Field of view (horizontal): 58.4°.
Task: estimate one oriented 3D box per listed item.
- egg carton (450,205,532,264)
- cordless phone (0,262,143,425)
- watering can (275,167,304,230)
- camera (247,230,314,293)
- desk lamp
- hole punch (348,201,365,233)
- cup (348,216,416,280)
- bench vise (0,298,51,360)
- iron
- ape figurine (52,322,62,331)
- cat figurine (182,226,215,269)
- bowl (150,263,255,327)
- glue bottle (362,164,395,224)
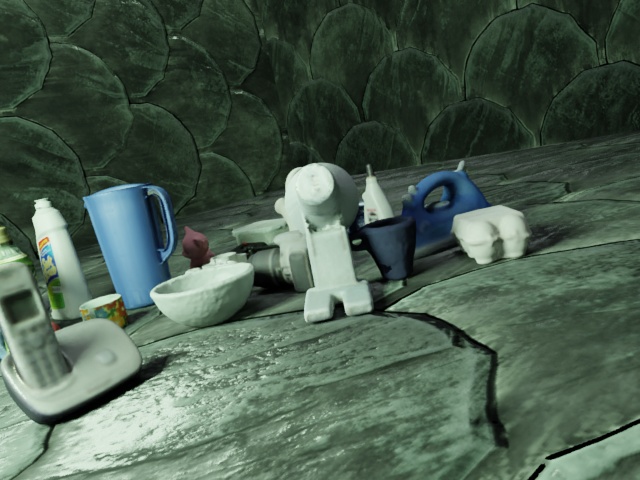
[{"bbox_3d":[0.279,-0.011,0.938,0.107,0.069,0.150,-13,10,0],"label":"egg carton"},{"bbox_3d":[-0.305,0.106,0.679,0.093,0.185,0.148,-5,12,37],"label":"cordless phone"},{"bbox_3d":[-0.038,-0.071,1.330,0.172,0.194,0.101,-8,11,26],"label":"watering can"},{"bbox_3d":[-0.055,0.033,1.030,0.136,0.101,0.143,-9,10,19],"label":"camera"},{"bbox_3d":[0.012,-0.011,0.854,0.118,0.214,0.203,-12,10,2],"label":"desk lamp"},{"bbox_3d":[0.105,-0.054,1.352,0.108,0.091,0.101,-7,11,29],"label":"hole punch"},{"bbox_3d":[0.103,0.019,0.916,0.118,0.095,0.091,-14,10,-5],"label":"cup"},{"bbox_3d":[-0.542,0.099,0.928,0.207,0.220,0.121,-14,10,-10],"label":"bench vise"},{"bbox_3d":[0.219,-0.060,1.088,0.259,0.141,0.118,-21,12,-39],"label":"iron"},{"bbox_3d":[-0.347,0.151,0.754,0.076,0.092,0.078,-6,12,36],"label":"ape figurine"},{"bbox_3d":[-0.290,0.020,1.364,0.067,0.118,0.128,-13,10,1],"label":"cat figurine"},{"bbox_3d":[-0.178,0.094,0.914,0.167,0.075,0.167,-12,10,2],"label":"bowl"},{"bbox_3d":[0.120,-0.078,1.224,0.037,0.173,0.077,-20,12,-35],"label":"glue bottle"}]
